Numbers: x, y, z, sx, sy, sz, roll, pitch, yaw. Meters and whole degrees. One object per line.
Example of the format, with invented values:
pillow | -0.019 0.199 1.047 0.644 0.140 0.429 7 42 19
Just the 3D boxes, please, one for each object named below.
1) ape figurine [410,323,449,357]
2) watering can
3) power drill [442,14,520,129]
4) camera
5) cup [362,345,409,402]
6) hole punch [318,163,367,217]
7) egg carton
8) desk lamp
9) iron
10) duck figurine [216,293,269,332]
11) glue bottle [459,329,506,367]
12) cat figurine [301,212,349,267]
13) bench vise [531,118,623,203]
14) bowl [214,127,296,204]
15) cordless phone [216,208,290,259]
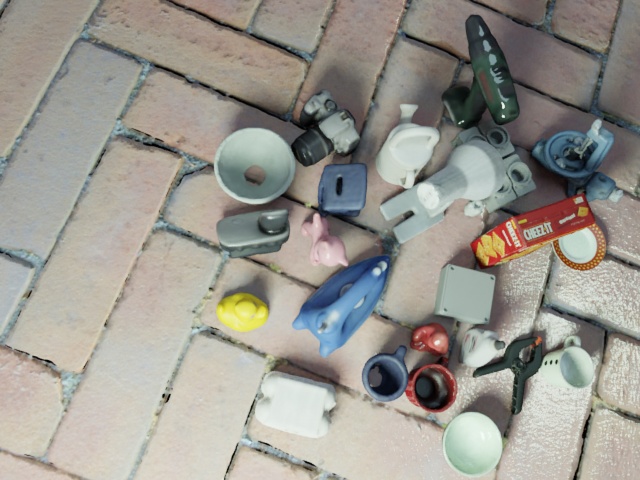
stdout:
ape figurine | 0.232 0.202 1.163 0.076 0.092 0.078 -37 84 -14
watering can | 0.183 -0.201 1.199 0.101 0.194 0.173 -20 80 -12
power drill | 0.343 -0.340 1.248 0.076 0.208 0.229 -23 81 -12
camera | -0.001 -0.233 1.228 0.137 0.100 0.143 -36 84 -14
cup | 0.127 0.260 1.133 0.091 0.095 0.118 35 75 1
hole punch | 0.047 -0.106 1.210 0.101 0.091 0.109 5 76 -7
egg carton | -0.046 0.319 1.107 0.150 0.069 0.107 14 75 -5
desk lamp | 0.250 -0.097 1.174 0.203 0.213 0.118 -30 82 -14
iron | 0.067 0.106 1.136 0.118 0.141 0.258 43 75 4
duck figurine | -0.152 0.139 1.126 0.104 0.086 0.077 8 76 -6
glue bottle | 0.326 0.210 1.133 0.037 0.173 0.078 16 75 -4
cat figurine | 0.011 0.004 1.165 0.067 0.117 0.128 -18 80 -12
bench vise | 0.588 -0.177 1.239 0.207 0.219 0.121 26 75 -1
bowl | -0.137 -0.146 1.201 0.167 0.074 0.167 2 76 -8
cordless phone | -0.129 -0.031 1.118 0.148 0.185 0.094 -13 79 -11
